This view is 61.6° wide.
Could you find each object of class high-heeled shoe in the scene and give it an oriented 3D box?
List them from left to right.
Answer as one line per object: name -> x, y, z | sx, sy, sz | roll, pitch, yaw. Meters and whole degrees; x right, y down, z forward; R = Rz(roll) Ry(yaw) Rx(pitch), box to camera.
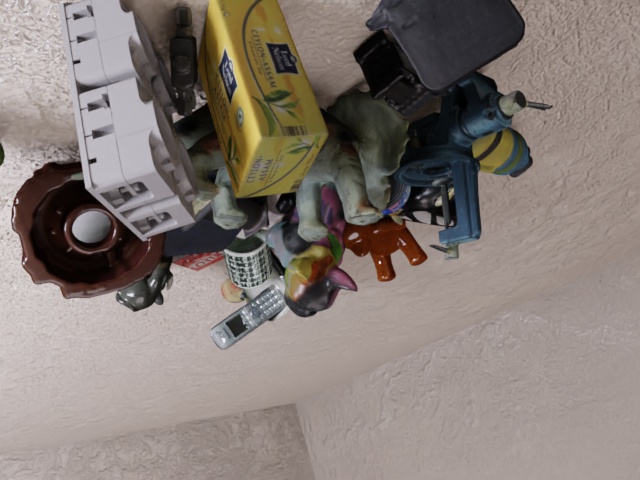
high-heeled shoe -> 0.225, -0.046, 1.066 | 0.145, 0.086, 0.248 | -22, 153, 16

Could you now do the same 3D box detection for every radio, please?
radio -> -0.160, -0.058, 0.750 | 0.131, 0.073, 0.229 | -3, 155, -34

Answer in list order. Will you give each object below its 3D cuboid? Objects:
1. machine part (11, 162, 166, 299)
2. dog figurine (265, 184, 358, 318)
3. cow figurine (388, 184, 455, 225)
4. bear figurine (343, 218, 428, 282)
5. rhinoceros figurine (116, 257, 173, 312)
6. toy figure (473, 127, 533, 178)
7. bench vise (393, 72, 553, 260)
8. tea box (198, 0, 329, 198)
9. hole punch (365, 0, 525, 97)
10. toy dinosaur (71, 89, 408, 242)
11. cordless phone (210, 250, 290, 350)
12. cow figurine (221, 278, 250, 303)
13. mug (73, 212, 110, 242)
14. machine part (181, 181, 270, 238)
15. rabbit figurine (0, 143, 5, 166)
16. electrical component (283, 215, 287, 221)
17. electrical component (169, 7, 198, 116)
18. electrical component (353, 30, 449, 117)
machine part -> -0.278, -0.016, 0.655 | 0.179, 0.179, 0.056 | -10, -158, -27
dog figurine -> -0.002, -0.002, 0.737 | 0.108, 0.219, 0.191 | 20, 103, -16
cow figurine -> 0.163, -0.075, 0.905 | 0.167, 0.098, 0.068 | -26, 130, 16
bear figurine -> 0.099, 0.005, 1.026 | 0.120, 0.132, 0.195 | -33, 160, 30
rhinoceros figurine -> -0.273, 0.060, 0.862 | 0.073, 0.112, 0.190 | 5, -172, -9
toy figure -> 0.273, -0.151, 0.853 | 0.180, 0.082, 0.089 | 8, 128, -34
bench vise -> 0.188, -0.096, 0.726 | 0.224, 0.240, 0.129 | -13, 163, 43
tea box -> -0.061, -0.136, 0.508 | 0.068, 0.170, 0.098 | -8, 154, -25
hole punch -> 0.136, -0.219, 0.554 | 0.142, 0.115, 0.092 | -30, 178, 21
toy dinosaur -> -0.050, -0.110, 0.620 | 0.405, 0.192, 0.131 | 12, 154, -26
cordless phone -> -0.143, 0.105, 1.009 | 0.184, 0.146, 0.088 | -35, 175, -10
cow figurine -> -0.108, 0.089, 1.118 | 0.195, 0.085, 0.127 | -13, 164, -6
mug -> -0.292, -0.007, 0.732 | 0.107, 0.110, 0.080 | -29, 156, -5
machine part -> -0.126, -0.038, 0.678 | 0.139, 0.039, 0.084 | 12, 134, -46
rabbit figurine -> -0.382, -0.062, 0.493 | 0.159, 0.170, 0.121 | 42, 125, -17
electrical component -> -0.018, 0.005, 0.924 | 0.058, 0.134, 0.114 | -10, 155, -20
electrical component -> -0.126, -0.165, 0.496 | 0.021, 0.063, 0.093 | 0, 111, -9
electrical component -> 0.101, -0.190, 0.636 | 0.048, 0.075, 0.119 | -34, 156, 33
